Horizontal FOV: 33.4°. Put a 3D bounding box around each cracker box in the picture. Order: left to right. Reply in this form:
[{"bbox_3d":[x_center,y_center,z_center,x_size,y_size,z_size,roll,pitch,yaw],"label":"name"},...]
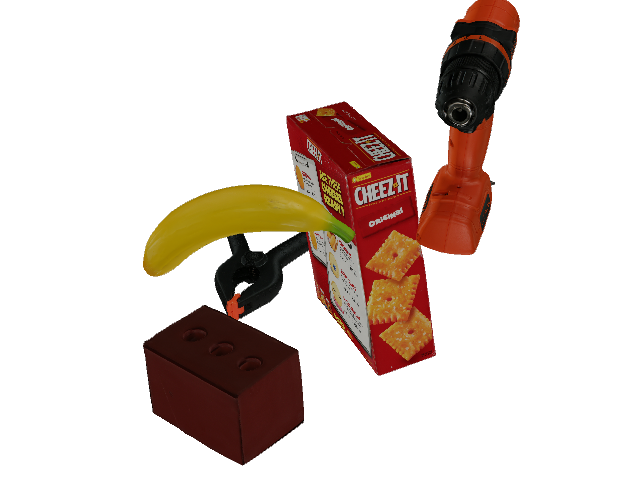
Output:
[{"bbox_3d":[0.039,-0.005,1.020,0.072,0.214,0.164,-17,30,-14],"label":"cracker box"}]

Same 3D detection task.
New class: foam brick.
[{"bbox_3d":[-0.055,0.082,0.613,0.078,0.051,0.052,22,37,34],"label":"foam brick"}]

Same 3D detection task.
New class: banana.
[{"bbox_3d":[-0.074,-0.009,0.838,0.198,0.069,0.037,-9,29,30],"label":"banana"}]

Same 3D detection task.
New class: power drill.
[{"bbox_3d":[0.119,-0.084,0.863,0.057,0.188,0.184,14,37,11],"label":"power drill"}]

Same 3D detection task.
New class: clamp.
[{"bbox_3d":[-0.066,0.029,1.257,0.120,0.039,0.171,-2,41,10],"label":"clamp"}]
